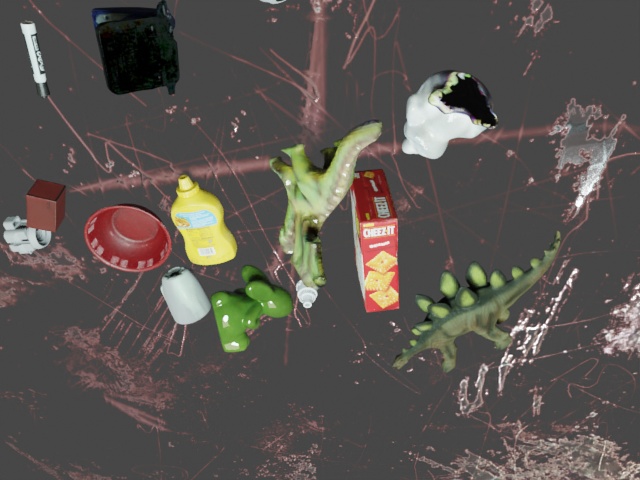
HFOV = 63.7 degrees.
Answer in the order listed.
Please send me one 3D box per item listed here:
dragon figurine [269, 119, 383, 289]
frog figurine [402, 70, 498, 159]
[{"bbox_3d":[0.003,-0.042,0.842,0.122,0.409,0.243,-2,90,-19],"label":"dragon figurine"},{"bbox_3d":[0.207,-0.204,0.866,0.137,0.124,0.157,3,164,-15],"label":"frog figurine"}]
